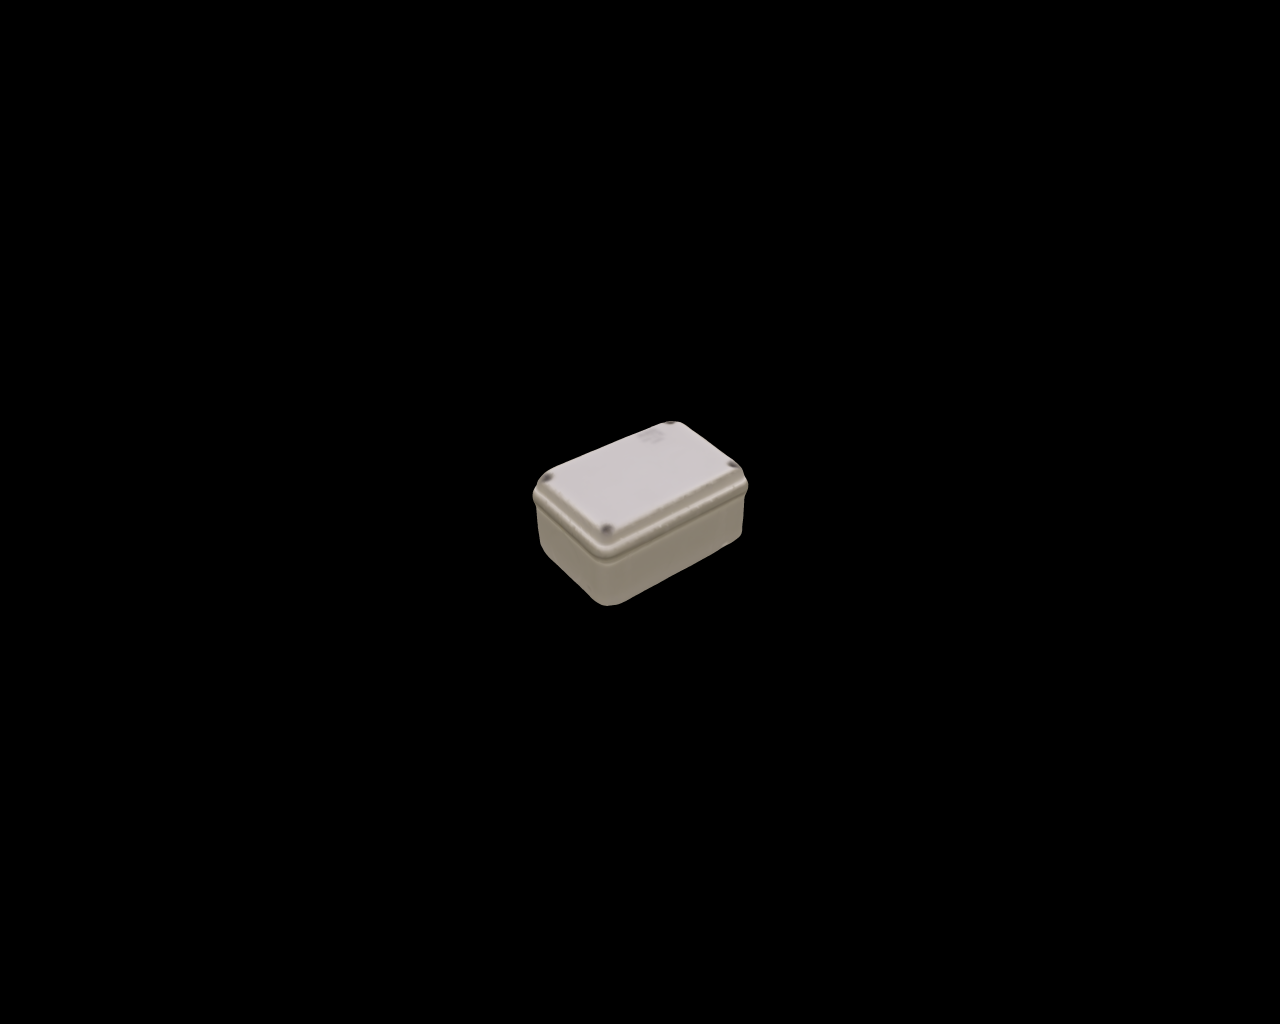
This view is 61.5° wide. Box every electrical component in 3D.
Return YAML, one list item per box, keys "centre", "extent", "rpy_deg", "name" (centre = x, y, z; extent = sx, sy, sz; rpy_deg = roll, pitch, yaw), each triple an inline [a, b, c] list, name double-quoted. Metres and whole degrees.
- centre: [0.001, -0.003, 0.650]
  extent: [0.113, 0.057, 0.078]
  rpy_deg: [-26, 46, -28]
  name: "electrical component"
